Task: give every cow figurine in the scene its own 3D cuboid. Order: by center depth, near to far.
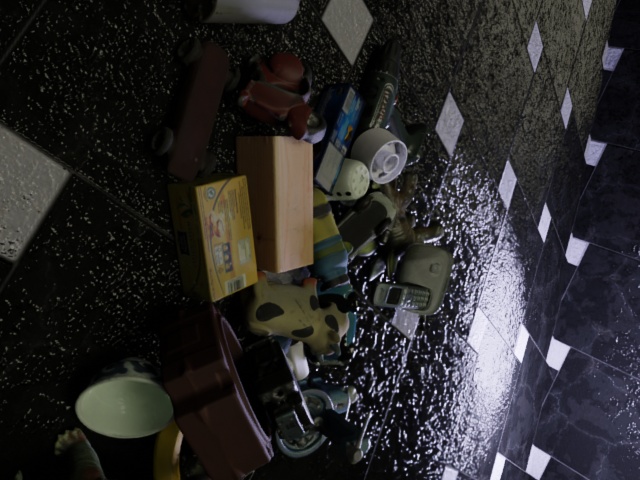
[{"bbox_3d":[-0.034,0.128,0.877,0.195,0.085,0.127,12,60,-32],"label":"cow figurine"}]

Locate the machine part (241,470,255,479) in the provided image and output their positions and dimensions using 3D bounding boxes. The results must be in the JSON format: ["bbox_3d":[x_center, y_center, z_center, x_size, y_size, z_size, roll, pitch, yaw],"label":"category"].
[{"bbox_3d":[-0.137,0.389,0.868,0.084,0.039,0.138,-47,160,-30],"label":"machine part"}]

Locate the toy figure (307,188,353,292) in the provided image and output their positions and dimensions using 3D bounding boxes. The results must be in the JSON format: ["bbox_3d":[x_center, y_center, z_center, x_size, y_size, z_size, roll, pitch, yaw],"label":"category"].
[{"bbox_3d":[0.001,-0.004,0.925,0.082,0.089,0.180,-16,80,-48],"label":"toy figure"}]

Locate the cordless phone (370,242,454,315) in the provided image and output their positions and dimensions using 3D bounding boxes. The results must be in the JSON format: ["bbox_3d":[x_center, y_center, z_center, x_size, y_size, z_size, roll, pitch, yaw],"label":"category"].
[{"bbox_3d":[0.174,0.072,1.078,0.184,0.089,0.146,9,100,-41],"label":"cordless phone"}]

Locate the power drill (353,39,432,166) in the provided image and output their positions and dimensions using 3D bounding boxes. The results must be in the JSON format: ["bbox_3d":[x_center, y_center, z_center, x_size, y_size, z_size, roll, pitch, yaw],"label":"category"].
[{"bbox_3d":[0.159,-0.268,1.124,0.207,0.086,0.232,41,66,-52],"label":"power drill"}]

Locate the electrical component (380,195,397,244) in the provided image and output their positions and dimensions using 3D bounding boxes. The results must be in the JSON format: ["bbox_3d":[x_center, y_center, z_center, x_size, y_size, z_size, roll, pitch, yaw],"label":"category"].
[{"bbox_3d":[0.122,-0.044,1.062,0.063,0.021,0.094,24,74,-21],"label":"electrical component"}]

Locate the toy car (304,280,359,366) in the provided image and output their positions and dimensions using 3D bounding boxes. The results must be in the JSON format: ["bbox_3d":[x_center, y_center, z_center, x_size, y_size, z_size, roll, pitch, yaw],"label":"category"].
[{"bbox_3d":[0.017,0.146,0.997,0.103,0.109,0.161,-95,-179,-82],"label":"toy car"}]

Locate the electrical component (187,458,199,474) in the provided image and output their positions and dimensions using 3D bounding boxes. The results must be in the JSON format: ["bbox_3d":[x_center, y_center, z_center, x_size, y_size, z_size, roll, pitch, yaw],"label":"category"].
[{"bbox_3d":[-0.169,0.312,0.837,0.119,0.048,0.074,-49,131,-35],"label":"electrical component"}]

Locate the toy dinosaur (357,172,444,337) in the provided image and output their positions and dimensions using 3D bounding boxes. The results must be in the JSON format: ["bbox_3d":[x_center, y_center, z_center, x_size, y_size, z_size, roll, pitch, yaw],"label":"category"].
[{"bbox_3d":[0.175,0.012,1.184,0.198,0.105,0.470,-47,122,-26],"label":"toy dinosaur"}]

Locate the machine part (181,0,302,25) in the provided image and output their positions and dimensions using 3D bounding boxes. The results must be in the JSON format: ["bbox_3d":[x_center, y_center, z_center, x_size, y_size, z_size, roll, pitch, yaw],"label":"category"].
[{"bbox_3d":[-0.109,-0.348,0.766,0.243,0.079,0.079,-24,115,-48],"label":"machine part"}]

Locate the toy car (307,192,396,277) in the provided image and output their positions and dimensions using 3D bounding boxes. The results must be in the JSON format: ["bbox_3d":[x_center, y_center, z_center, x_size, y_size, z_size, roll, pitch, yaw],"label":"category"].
[{"bbox_3d":[0.056,-0.007,1.005,0.202,0.056,0.073,-43,93,-5],"label":"toy car"}]

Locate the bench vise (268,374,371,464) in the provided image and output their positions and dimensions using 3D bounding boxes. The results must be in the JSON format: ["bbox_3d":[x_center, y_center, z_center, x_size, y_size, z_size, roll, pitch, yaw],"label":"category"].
[{"bbox_3d":[0.008,0.313,0.926,0.223,0.241,0.128,12,91,-36],"label":"bench vise"}]

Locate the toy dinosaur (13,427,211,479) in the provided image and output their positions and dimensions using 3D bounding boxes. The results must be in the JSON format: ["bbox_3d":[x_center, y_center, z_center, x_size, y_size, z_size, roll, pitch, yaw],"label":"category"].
[{"bbox_3d":[-0.211,0.333,0.627,0.405,0.192,0.131,18,94,-24],"label":"toy dinosaur"}]

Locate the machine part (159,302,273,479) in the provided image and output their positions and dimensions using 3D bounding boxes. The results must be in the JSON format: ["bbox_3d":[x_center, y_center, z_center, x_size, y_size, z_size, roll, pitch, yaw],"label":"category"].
[{"bbox_3d":[-0.138,0.201,0.728,0.087,0.201,0.201,-21,120,-7],"label":"machine part"}]

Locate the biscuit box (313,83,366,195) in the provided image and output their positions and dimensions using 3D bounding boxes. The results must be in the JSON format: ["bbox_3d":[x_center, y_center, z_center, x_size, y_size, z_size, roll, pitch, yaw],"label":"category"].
[{"bbox_3d":[0.015,-0.184,0.969,0.059,0.063,0.202,38,66,-47],"label":"biscuit box"}]

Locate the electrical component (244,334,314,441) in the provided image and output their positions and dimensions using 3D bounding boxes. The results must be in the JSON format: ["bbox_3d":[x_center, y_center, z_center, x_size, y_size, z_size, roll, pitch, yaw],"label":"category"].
[{"bbox_3d":[-0.059,0.225,0.797,0.058,0.134,0.114,-25,125,-5],"label":"electrical component"}]

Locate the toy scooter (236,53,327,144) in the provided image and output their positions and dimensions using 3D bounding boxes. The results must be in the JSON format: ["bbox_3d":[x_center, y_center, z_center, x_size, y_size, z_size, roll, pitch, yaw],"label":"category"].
[{"bbox_3d":[-0.069,-0.224,0.810,0.135,0.075,0.184,7,49,-30],"label":"toy scooter"}]

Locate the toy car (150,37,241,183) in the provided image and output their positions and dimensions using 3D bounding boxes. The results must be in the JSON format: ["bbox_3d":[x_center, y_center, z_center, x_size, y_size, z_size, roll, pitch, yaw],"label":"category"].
[{"bbox_3d":[-0.172,-0.178,0.738,0.089,0.053,0.202,27,71,-49],"label":"toy car"}]

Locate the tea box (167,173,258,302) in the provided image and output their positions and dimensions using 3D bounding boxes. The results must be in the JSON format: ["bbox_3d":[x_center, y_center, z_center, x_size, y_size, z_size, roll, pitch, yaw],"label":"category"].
[{"bbox_3d":[-0.153,-0.007,0.781,0.098,0.068,0.169,-21,112,-49],"label":"tea box"}]

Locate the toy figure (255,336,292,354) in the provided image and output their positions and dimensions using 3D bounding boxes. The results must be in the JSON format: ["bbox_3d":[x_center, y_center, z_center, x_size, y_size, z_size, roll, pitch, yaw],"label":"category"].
[{"bbox_3d":[-0.100,0.211,0.900,0.154,0.058,0.064,-57,134,-24],"label":"toy figure"}]
